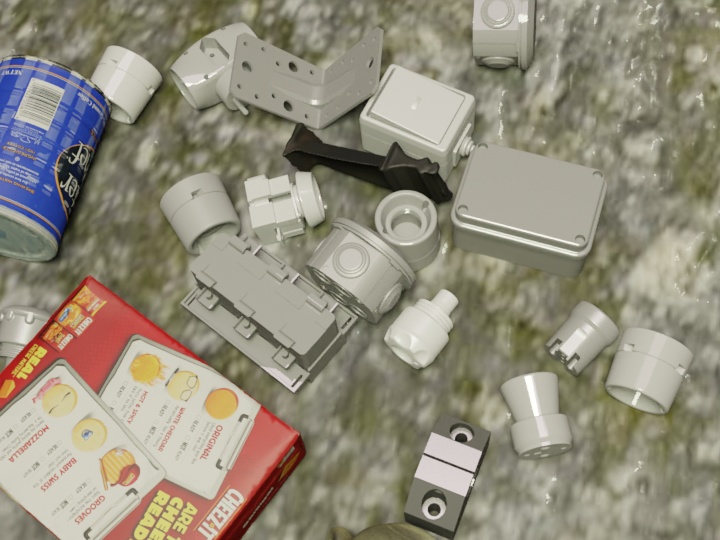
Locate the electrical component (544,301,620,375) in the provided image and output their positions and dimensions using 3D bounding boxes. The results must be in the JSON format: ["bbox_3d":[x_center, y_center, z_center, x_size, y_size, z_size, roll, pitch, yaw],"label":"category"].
[{"bbox_3d":[0.171,0.053,0.833,0.040,0.040,0.046,42,82,19],"label":"electrical component"}]

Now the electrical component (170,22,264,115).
[{"bbox_3d":[-0.114,-0.168,0.947,0.077,0.043,0.079,-36,68,-11],"label":"electrical component"}]

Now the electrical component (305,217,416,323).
[{"bbox_3d":[0.000,0.000,0.847,0.080,0.080,0.051,35,79,17],"label":"electrical component"}]

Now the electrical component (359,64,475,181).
[{"bbox_3d":[0.055,-0.123,0.905,0.096,0.061,0.061,24,70,14],"label":"electrical component"}]

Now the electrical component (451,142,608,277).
[{"bbox_3d":[0.136,-0.050,0.870,0.113,0.057,0.078,15,68,10],"label":"electrical component"}]

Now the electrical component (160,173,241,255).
[{"bbox_3d":[-0.130,-0.045,0.890,0.055,0.055,0.047,-28,71,-8],"label":"electrical component"}]

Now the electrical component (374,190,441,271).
[{"bbox_3d":[0.038,-0.033,0.875,0.055,0.047,0.055,-2,66,3],"label":"electrical component"}]

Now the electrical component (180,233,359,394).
[{"bbox_3d":[-0.074,0.028,0.848,0.121,0.063,0.078,36,73,18],"label":"electrical component"}]

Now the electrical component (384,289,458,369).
[{"bbox_3d":[0.052,0.043,0.843,0.043,0.043,0.062,35,72,17],"label":"electrical component"}]

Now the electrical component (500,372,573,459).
[{"bbox_3d":[0.133,0.109,0.807,0.045,0.045,0.055,-10,66,0],"label":"electrical component"}]

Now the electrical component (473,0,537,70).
[{"bbox_3d":[0.126,-0.214,0.931,0.051,0.080,0.080,3,67,11],"label":"electrical component"}]

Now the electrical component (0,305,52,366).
[{"bbox_3d":[-0.269,0.061,0.859,0.048,0.048,0.062,9,74,8],"label":"electrical component"}]

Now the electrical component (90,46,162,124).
[{"bbox_3d":[-0.210,-0.161,0.946,0.055,0.055,0.047,23,74,13],"label":"electrical component"}]

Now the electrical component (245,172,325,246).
[{"bbox_3d":[-0.061,-0.054,0.893,0.055,0.048,0.066,-15,66,6],"label":"electrical component"}]

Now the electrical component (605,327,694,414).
[{"bbox_3d":[0.217,0.077,0.811,0.055,0.055,0.047,23,74,13],"label":"electrical component"}]
